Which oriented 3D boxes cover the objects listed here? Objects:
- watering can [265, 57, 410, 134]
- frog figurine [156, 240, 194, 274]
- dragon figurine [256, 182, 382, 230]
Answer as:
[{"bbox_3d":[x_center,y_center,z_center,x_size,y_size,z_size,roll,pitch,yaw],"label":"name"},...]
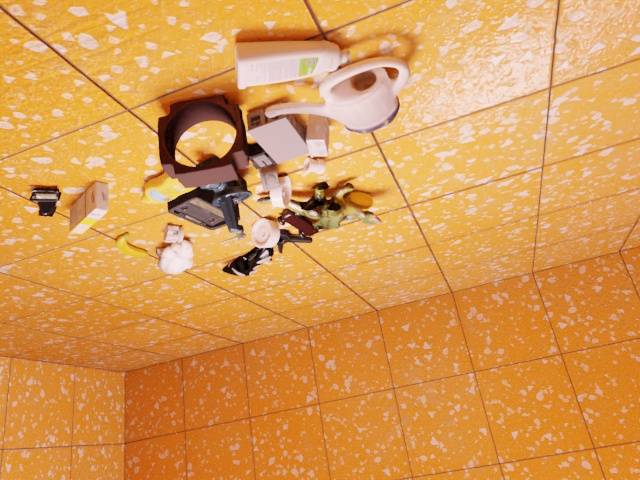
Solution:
[{"bbox_3d":[0.058,-0.335,1.250,0.346,0.106,0.221,-19,157,17],"label":"watering can"},{"bbox_3d":[-0.530,0.065,1.939,0.158,0.125,0.135,-13,140,36],"label":"frog figurine"},{"bbox_3d":[0.005,-0.089,1.768,0.410,0.125,0.238,1,151,8],"label":"dragon figurine"}]
